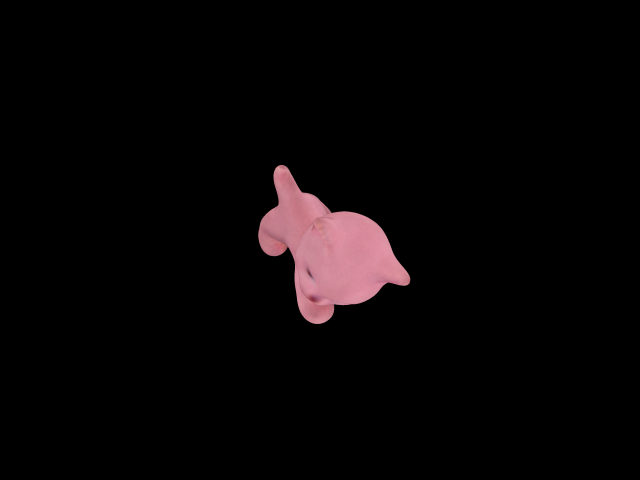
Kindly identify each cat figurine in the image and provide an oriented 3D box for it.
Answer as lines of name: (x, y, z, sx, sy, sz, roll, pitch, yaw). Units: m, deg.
cat figurine: (0.004, 0.001, 0.400, 0.067, 0.118, 0.127, -30, 67, -14)
